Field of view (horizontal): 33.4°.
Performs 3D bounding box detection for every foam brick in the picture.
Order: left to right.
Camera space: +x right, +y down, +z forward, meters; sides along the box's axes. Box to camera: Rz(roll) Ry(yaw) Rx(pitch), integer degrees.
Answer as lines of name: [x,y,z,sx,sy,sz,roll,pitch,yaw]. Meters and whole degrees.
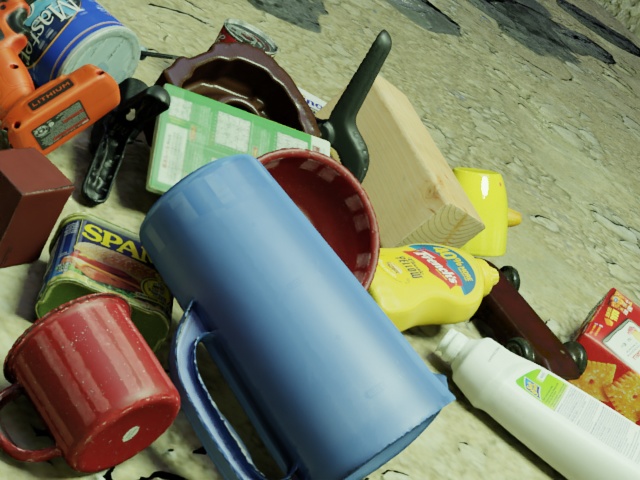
foam brick: [-0.232,-0.024,0.804,0.051,0.078,0.052,44,29,20]

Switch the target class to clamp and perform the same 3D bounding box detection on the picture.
clamp: [-0.188,-0.098,0.985,0.039,0.120,0.172,38,1,-21]
clamp: [-0.006,-0.120,1.123,0.165,0.210,0.036,7,21,19]

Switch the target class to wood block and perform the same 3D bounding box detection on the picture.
wood block: [0.084,-0.077,1.178,0.090,0.091,0.206,25,31,-51]

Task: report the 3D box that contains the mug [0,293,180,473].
mug: [-0.153,0.099,0.682,0.117,0.093,0.081,-26,64,-25]

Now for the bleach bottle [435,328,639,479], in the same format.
bleach bottle: [0.220,0.165,0.999,0.251,0.068,0.102,36,26,12]

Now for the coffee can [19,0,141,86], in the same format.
coffee can: [-0.262,-0.205,1.054,0.140,0.103,0.102,42,27,18]

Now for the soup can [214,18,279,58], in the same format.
soup can: [-0.100,-0.189,1.206,0.068,0.102,0.068,26,27,-14]

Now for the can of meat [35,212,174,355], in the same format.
can of meat: [-0.159,0.036,0.806,0.102,0.058,0.084,24,30,-17]

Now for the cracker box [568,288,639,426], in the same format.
cracker box: [0.370,0.163,1.158,0.214,0.072,0.164,39,28,10]

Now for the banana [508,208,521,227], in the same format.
banana: [0.157,-0.052,1.303,0.197,0.070,0.037,27,64,-30]

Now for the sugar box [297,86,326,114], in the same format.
sugar box: [-0.037,-0.133,1.244,0.093,0.048,0.176,27,28,-15]

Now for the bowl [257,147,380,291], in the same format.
bowl: [-0.028,0.001,0.958,0.161,0.055,0.162,4,82,-28]

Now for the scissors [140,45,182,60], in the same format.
scissors: [-0.210,-0.199,1.112,0.096,0.016,0.202,7,8,-20]

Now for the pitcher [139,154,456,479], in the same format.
pitcher: [-0.031,0.064,0.764,0.243,0.145,0.149,53,10,12]

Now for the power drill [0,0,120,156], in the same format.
power drill: [-0.260,-0.176,0.957,0.188,0.184,0.057,49,-9,23]

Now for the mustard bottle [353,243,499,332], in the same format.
mustard bottle: [0.104,0.043,1.050,0.191,0.058,0.096,-4,39,-37]
